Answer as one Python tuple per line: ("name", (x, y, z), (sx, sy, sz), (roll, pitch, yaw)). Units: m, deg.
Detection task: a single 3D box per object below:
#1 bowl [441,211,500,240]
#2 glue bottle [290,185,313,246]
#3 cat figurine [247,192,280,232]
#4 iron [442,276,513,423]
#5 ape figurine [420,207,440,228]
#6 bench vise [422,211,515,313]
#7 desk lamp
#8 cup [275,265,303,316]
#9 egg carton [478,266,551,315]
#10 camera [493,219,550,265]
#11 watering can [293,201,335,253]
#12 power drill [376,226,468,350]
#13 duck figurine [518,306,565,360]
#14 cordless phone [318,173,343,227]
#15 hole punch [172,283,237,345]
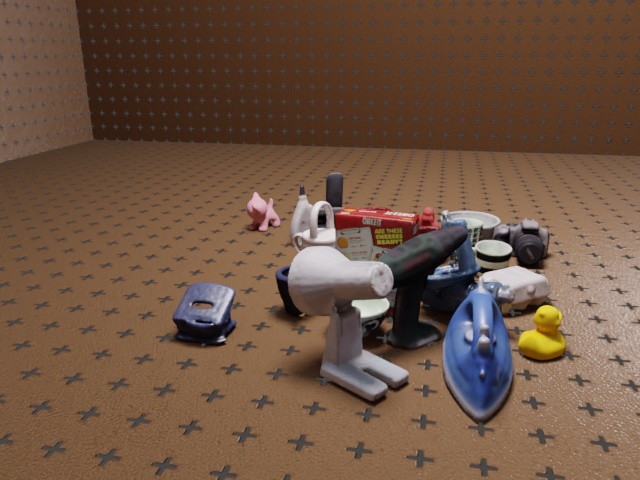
("bowl", (0.426, -0.028, 1.634), (0.167, 0.075, 0.167), (0, 18, 0))
("glue bottle", (-0.047, -0.070, 1.610), (0.078, 0.173, 0.037), (-12, 22, -32))
("cat figurine", (-0.180, -0.091, 1.764), (0.067, 0.118, 0.128), (10, 21, 28))
("iron", (0.265, 0.166, 0.943), (0.118, 0.141, 0.258), (3, 19, 11))
("ape figurine", (0.314, -0.050, 1.677), (0.077, 0.092, 0.076), (13, 22, 34))
("bench vise", (0.299, 0.056, 1.151), (0.206, 0.220, 0.122), (11, 21, 30))
("desk lamp", (0.049, 0.124, 0.958), (0.202, 0.214, 0.118), (17, 25, 41))
("cup", (-0.045, 0.113, 1.183), (0.092, 0.095, 0.117), (-2, 18, -7))
("egg carton", (0.415, 0.107, 1.235), (0.151, 0.069, 0.107), (-10, 20, -26))
("camera", (0.526, 0.005, 1.493), (0.143, 0.101, 0.137), (4, 19, 14))
("watering can", (0.013, 0.004, 1.352), (0.172, 0.194, 0.101), (3, 19, 9))
("power drill", (0.184, 0.088, 1.073), (0.230, 0.208, 0.075), (-13, 22, -33))
("duck figurine", (0.407, 0.163, 1.041), (0.105, 0.086, 0.077), (-15, 23, -38))
("cordless phone", (0.007, -0.109, 1.709), (0.148, 0.185, 0.094), (-5, 19, -15))
("hole punch", (-0.220, 0.140, 1.107), (0.108, 0.091, 0.101), (4, 19, 14))
